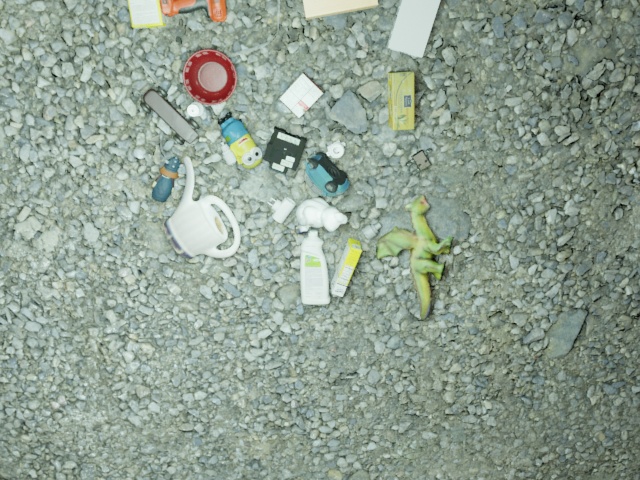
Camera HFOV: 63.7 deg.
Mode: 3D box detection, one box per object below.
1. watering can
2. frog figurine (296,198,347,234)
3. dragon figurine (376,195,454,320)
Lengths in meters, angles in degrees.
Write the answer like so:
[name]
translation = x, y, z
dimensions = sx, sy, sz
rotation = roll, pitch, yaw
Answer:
[watering can]
translation = -0.402, -0.077, 1.643
dimensions = 0.223, 0.105, 0.344
rotation = -28, 106, 9
[frog figurine]
translation = 0.005, -0.081, 1.618
dimensions = 0.137, 0.158, 0.124
rotation = 4, 78, -35
[dragon figurine]
translation = 0.305, 0.053, 1.718
dimensions = 0.243, 0.123, 0.405
rotation = 19, 105, 11
